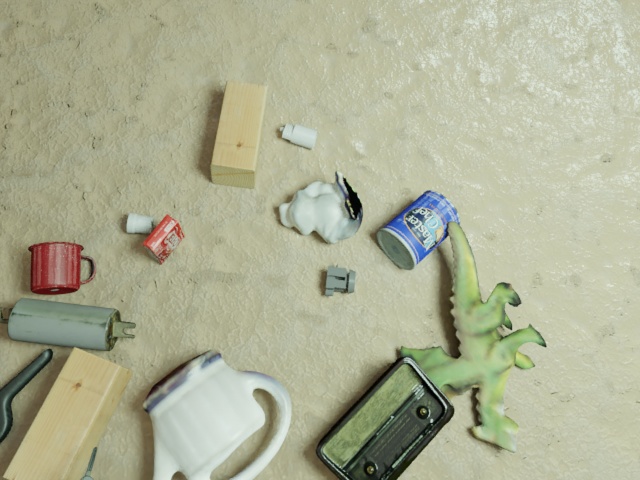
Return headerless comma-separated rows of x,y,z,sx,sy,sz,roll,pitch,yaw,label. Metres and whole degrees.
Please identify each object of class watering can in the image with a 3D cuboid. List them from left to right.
-0.216,0.332,0.853,0.351,0.102,0.226,-36,75,-19,watering can

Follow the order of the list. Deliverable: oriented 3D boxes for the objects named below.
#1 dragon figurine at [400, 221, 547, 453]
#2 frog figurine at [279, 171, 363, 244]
0.267,0.190,0.971,0.243,0.120,0.414,-28,77,-7,dragon figurine
0.003,-0.053,1.057,0.158,0.123,0.138,-26,81,22,frog figurine
